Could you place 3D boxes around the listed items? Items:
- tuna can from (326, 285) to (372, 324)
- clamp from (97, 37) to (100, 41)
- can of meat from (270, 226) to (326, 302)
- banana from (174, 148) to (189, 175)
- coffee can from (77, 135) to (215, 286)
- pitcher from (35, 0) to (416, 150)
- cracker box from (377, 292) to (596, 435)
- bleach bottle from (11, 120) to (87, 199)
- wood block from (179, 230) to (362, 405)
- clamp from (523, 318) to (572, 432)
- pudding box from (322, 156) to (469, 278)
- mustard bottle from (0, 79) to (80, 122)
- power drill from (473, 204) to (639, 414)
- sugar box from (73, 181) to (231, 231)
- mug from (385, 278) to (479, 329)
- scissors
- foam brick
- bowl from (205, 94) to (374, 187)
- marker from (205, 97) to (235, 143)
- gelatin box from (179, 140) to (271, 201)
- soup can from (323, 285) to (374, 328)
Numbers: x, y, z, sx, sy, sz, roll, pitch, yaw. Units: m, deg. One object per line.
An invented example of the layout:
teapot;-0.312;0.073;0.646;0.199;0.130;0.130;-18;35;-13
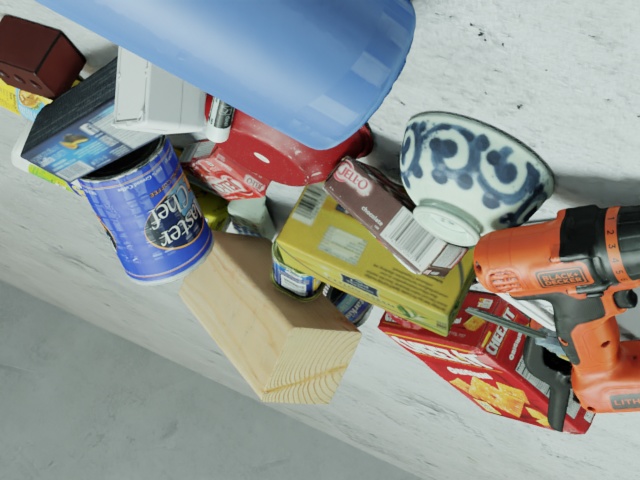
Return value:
tuna can;0.041;0.046;1.145;0.033;0.086;0.086;32;164;-10
clamp;-0.204;-0.271;0.930;0.036;0.164;0.210;6;114;25
can of meat;-0.007;0.001;1.052;0.057;0.102;0.084;28;163;8
banana;-0.222;-0.109;1.182;0.198;0.037;0.069;26;166;8
coffee can;-0.180;-0.038;1.102;0.103;0.102;0.140;15;139;39
pitcher;-0.074;-0.152;0.619;0.242;0.145;0.149;30;-162;-20
cracker box;0.193;0.135;1.202;0.213;0.072;0.164;38;161;-33
bleach bottle;-0.258;-0.068;1.336;0.250;0.068;0.103;28;167;-10
wood block;-0.058;0.078;1.133;0.090;0.090;0.206;9;-157;-38
clamp;0.268;0.130;1.082;0.120;0.039;0.171;-20;130;16
pudding box;0.063;-0.018;0.882;0.113;0.039;0.090;44;-168;16
mustard bottle;-0.302;-0.158;1.116;0.191;0.058;0.096;28;158;1
power drill;0.225;0.049;0.771;0.185;0.057;0.187;-8;132;32
sugar box;-0.190;-0.054;1.232;0.176;0.048;0.093;28;-165;6
mug;0.108;0.039;1.031;0.117;0.093;0.081;-11;166;2
scissors;0.209;0.086;0.883;0.096;0.016;0.201;5;167;39
foam brick;-0.277;-0.175;1.030;0.078;0.051;0.053;20;163;27
bowl;-0.039;-0.091;0.891;0.162;0.055;0.162;25;165;7
marker;-0.068;-0.123;0.805;0.020;0.020;0.121;26;136;6
gelatin box;-0.099;-0.072;1.105;0.073;0.030;0.089;35;164;-25
soup can;0.007;0.064;1.297;0.102;0.068;0.068;14;160;42
